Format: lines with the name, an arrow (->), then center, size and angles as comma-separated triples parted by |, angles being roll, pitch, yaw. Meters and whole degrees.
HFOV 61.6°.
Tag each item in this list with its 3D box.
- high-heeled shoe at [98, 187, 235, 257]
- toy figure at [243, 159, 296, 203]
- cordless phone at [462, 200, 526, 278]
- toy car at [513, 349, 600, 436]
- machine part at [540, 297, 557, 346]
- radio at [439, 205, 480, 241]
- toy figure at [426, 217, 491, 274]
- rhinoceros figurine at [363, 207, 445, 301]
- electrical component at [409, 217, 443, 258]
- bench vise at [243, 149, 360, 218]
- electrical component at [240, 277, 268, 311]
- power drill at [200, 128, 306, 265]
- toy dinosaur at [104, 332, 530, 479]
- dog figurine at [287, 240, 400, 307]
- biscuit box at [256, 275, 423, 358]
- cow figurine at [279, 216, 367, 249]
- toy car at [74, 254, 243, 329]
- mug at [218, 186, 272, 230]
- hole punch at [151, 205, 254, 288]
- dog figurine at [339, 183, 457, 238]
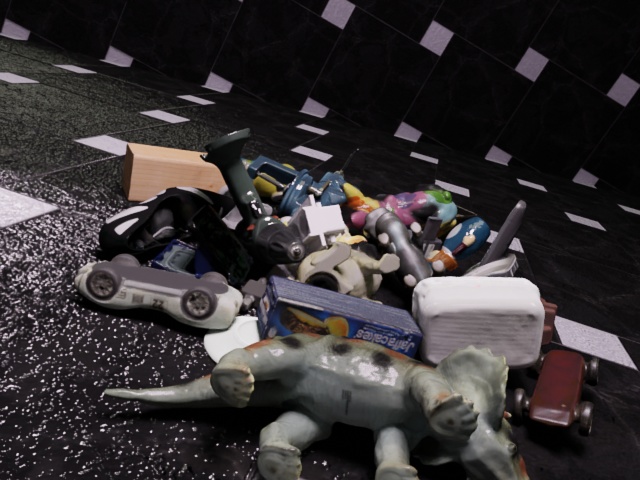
high-heeled shoe -> -0.219, -0.032, 0.829 | 0.249, 0.086, 0.145 | -20, 17, -31
toy figure -> -0.138, -0.138, 1.192 | 0.180, 0.089, 0.082 | 15, 26, -6
cordless phone -> 0.321, 0.022, 0.959 | 0.089, 0.184, 0.146 | 28, 23, 20
toy car -> 0.302, 0.191, 0.682 | 0.089, 0.053, 0.202 | 7, 16, 27
machine part -> 0.270, 0.107, 0.830 | 0.179, 0.056, 0.179 | 7, 9, -1
radio -> 0.251, -0.045, 1.245 | 0.229, 0.073, 0.131 | -4, 27, -44
toy figure -> 0.238, 0.023, 0.968 | 0.058, 0.154, 0.064 | 47, -5, 34
rhinoceros figurine -> 0.139, 0.019, 0.903 | 0.073, 0.112, 0.190 | -29, 62, -4
electrical component -> 0.183, 0.005, 0.998 | 0.075, 0.119, 0.048 | 0, 25, -30
bench vise -> -0.045, -0.112, 1.094 | 0.241, 0.128, 0.224 | 28, 51, 7
electrical component -> -0.077, 0.080, 0.751 | 0.063, 0.021, 0.094 | 18, 20, 8
power drill -> -0.101, -0.061, 0.820 | 0.086, 0.207, 0.232 | -32, 9, -18
toy dinosaur -> 0.024, 0.147, 0.524 | 0.405, 0.131, 0.192 | 14, 7, 10
dog figurine -> 0.020, 0.053, 0.816 | 0.172, 0.121, 0.191 | 13, 6, -14
biscuit box -> 0.026, 0.105, 0.667 | 0.202, 0.059, 0.063 | 17, 18, -18
cow figurine -> -0.001, -0.001, 0.964 | 0.167, 0.068, 0.098 | 11, 14, -14
toy car -> -0.196, 0.063, 0.660 | 0.202, 0.056, 0.073 | 11, 14, 0
mug -> -0.149, -0.069, 1.016 | 0.109, 0.080, 0.107 | 2, 14, -19
hole punch -> -0.163, 0.028, 0.758 | 0.115, 0.092, 0.142 | 50, 9, -11
dog figurine -> 0.138, -0.056, 1.038 | 0.219, 0.191, 0.108 | 15, 56, -46
